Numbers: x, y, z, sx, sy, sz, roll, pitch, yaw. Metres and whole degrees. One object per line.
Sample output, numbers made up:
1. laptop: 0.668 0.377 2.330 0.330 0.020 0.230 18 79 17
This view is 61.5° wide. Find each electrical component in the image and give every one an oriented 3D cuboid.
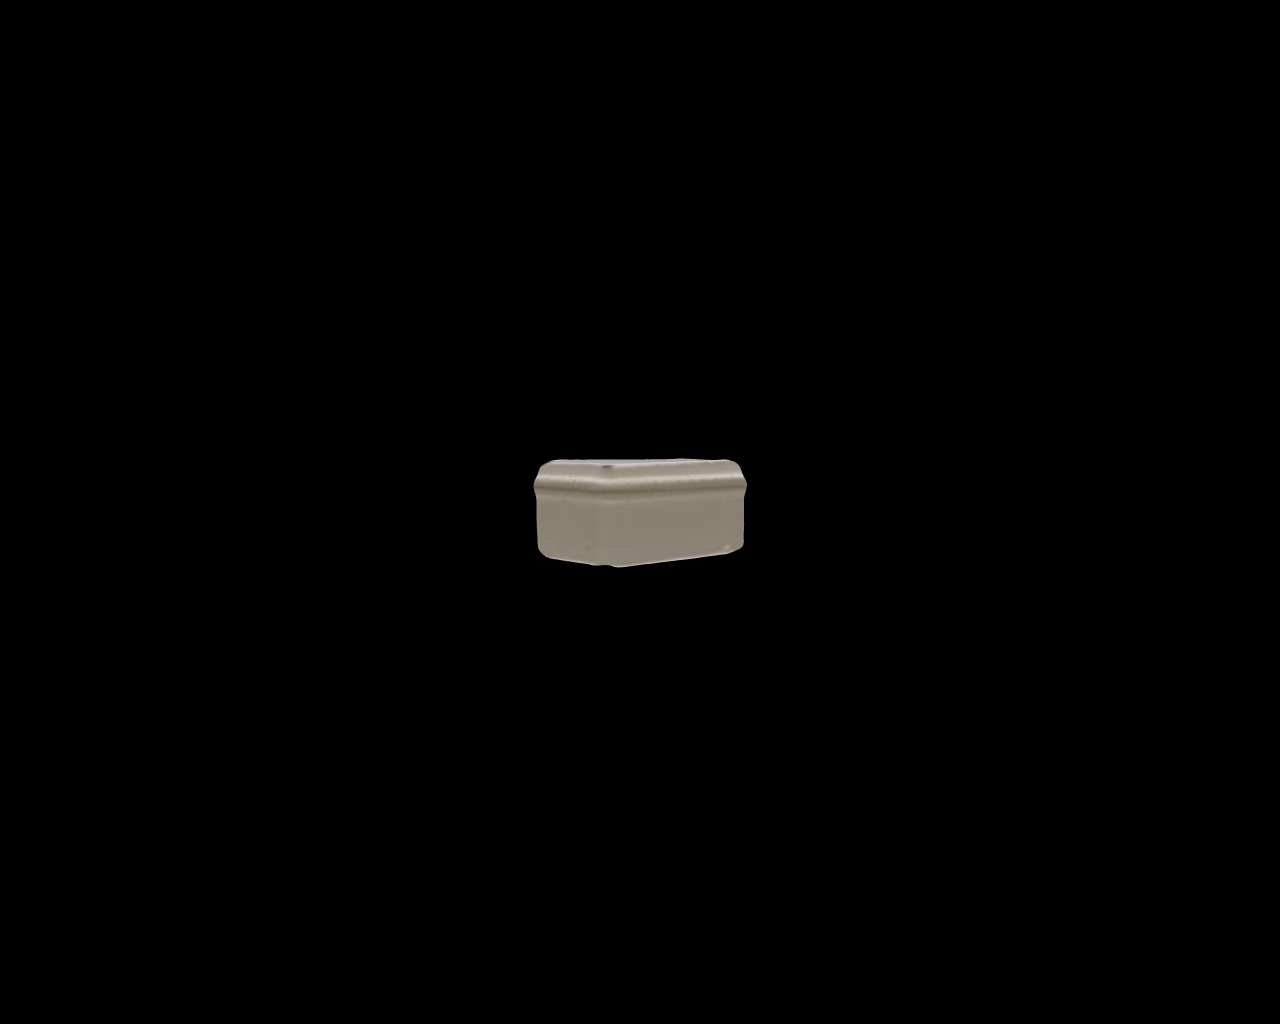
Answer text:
1. electrical component: 0.001 -0.003 0.650 0.113 0.057 0.078 -3 5 -37
